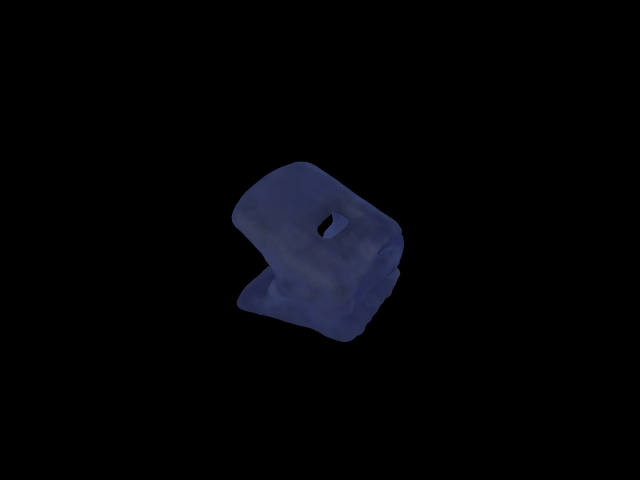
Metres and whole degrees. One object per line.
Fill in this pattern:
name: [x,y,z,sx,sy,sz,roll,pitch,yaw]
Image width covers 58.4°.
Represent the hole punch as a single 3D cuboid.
hole punch: [0.004,0.001,0.400,0.100,0.091,0.109,13,32,23]
